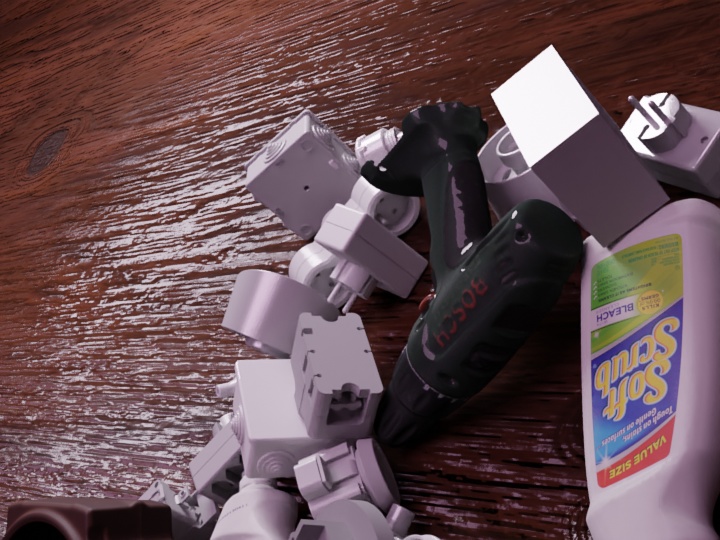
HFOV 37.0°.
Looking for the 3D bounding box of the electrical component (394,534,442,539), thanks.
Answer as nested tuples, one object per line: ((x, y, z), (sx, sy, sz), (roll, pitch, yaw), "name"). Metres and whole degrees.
((0.040, 0.195, 0.709), (0.048, 0.062, 0.048), (-29, 42, 30), "electrical component")

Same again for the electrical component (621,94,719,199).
((0.214, -0.097, 0.748), (0.047, 0.076, 0.083), (-56, 35, -3), "electrical component")

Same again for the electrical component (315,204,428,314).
((0.000, 0.000, 0.903), (0.047, 0.083, 0.075), (23, 79, 54), "electrical component")

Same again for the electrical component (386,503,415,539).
((0.017, 0.195, 0.753), (0.043, 0.043, 0.062), (10, 67, 52), "electrical component")

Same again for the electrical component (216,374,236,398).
((-0.096, 0.101, 0.944), (0.035, 0.061, 0.035), (28, 122, 57), "electrical component")

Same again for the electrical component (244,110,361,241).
((-0.051, -0.088, 1.025), (0.100, 0.100, 0.048), (-39, 25, 19), "electrical component")

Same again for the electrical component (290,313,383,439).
((-0.020, 0.083, 0.820), (0.089, 0.050, 0.055), (-109, 25, -50), "electrical component")

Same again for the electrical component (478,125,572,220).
((0.140, -0.080, 0.849), (0.099, 0.064, 0.099), (-31, 28, 19), "electrical component")

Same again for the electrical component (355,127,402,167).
((0.030, -0.113, 1.001), (0.062, 0.048, 0.048), (-26, 43, 23), "electrical component")

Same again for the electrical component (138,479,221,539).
((-0.161, 0.215, 0.922), (0.081, 0.064, 0.042), (-46, 35, 12), "electrical component")

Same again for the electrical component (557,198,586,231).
((0.172, -0.053, 0.776), (0.066, 0.055, 0.048), (22, 78, 54), "electrical component")

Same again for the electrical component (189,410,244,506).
((-0.105, 0.148, 0.928), (0.083, 0.047, 0.075), (-47, 36, 9), "electrical component")

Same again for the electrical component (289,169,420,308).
((-0.012, -0.034, 0.972), (0.138, 0.052, 0.073), (-49, 35, 6), "electrical component")

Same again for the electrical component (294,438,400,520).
((-0.006, 0.158, 0.789), (0.057, 0.078, 0.058), (-24, 49, 6), "electrical component")

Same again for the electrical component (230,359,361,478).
((-0.053, 0.118, 0.855), (0.099, 0.100, 0.048), (-109, 25, -49), "electrical component")

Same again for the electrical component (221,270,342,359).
((-0.069, 0.043, 0.934), (0.099, 0.099, 0.064), (14, 78, 53), "electrical component")
